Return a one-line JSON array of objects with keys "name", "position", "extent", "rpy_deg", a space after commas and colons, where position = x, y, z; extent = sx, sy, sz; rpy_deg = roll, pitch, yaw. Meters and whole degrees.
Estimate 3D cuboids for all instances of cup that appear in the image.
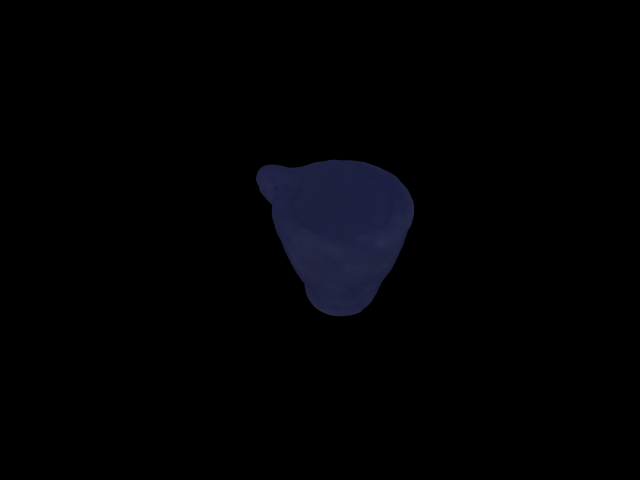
[{"name": "cup", "position": [0.004, 0.001, 0.400], "extent": [0.117, 0.095, 0.092], "rpy_deg": [26, 50, 25]}]
